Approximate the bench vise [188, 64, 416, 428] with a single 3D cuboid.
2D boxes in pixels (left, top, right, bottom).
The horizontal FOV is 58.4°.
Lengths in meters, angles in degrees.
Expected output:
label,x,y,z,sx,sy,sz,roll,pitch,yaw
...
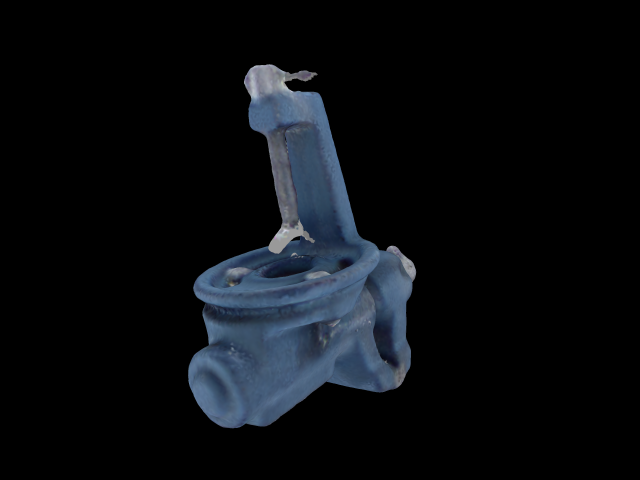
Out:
label,x,y,z,sx,sy,sz,roll,pitch,yaw
bench vise,-0.007,0.001,0.405,0.121,0.220,0.208,0,0,22
